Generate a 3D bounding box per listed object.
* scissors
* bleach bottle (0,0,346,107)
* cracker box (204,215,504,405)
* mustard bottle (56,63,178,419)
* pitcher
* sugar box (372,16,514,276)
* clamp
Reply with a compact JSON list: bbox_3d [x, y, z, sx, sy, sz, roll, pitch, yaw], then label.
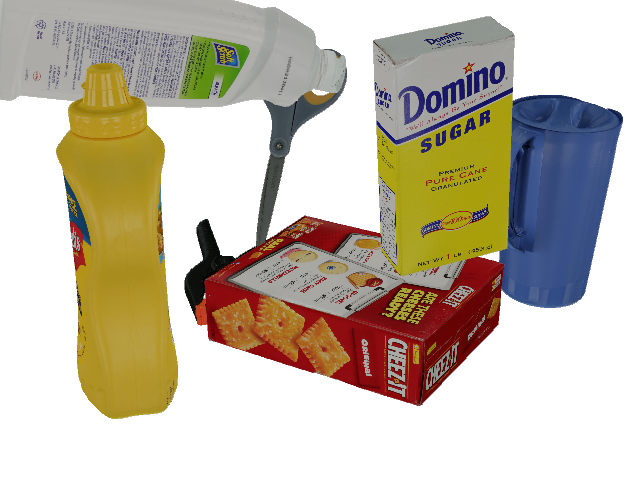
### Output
[{"bbox_3d":[-0.019,-0.097,1.005,0.096,0.202,0.016,-4,-2,6],"label":"scissors"},{"bbox_3d":[-0.107,-0.136,0.786,0.250,0.068,0.103,7,-42,-14],"label":"bleach bottle"},{"bbox_3d":[0.031,0.056,0.943,0.214,0.072,0.163,14,29,29],"label":"cracker box"},{"bbox_3d":[-0.113,-0.004,0.596,0.058,0.192,0.096,-5,25,-13],"label":"mustard bottle"},{"bbox_3d":[0.271,-0.042,1.278,0.149,0.243,0.145,2,26,0],"label":"pitcher"},{"bbox_3d":[0.090,-0.065,0.773,0.093,0.176,0.048,-15,37,-14],"label":"sugar box"},{"bbox_3d":[-0.100,0.034,1.250,0.120,0.039,0.171,-2,40,10],"label":"clamp"}]
